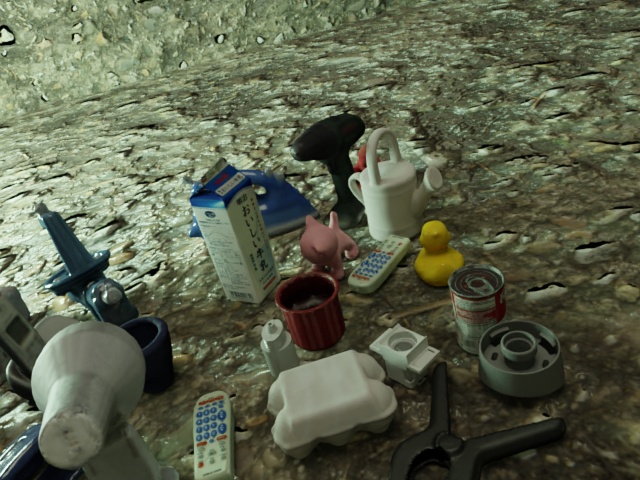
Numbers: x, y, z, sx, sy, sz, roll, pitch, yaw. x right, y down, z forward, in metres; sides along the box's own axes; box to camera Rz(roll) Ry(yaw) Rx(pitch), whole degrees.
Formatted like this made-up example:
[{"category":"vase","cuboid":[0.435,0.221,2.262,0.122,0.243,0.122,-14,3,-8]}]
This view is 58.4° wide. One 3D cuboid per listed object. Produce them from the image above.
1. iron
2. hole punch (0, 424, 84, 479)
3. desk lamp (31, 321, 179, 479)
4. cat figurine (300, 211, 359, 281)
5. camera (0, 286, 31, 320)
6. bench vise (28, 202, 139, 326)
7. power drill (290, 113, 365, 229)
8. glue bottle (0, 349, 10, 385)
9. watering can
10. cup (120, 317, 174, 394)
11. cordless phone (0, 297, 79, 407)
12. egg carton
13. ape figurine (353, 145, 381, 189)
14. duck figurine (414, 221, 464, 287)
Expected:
[{"category":"iron","cuboid":[-0.140,-0.083,1.127,0.258,0.142,0.118,-10,31,7]},{"category":"hole punch","cuboid":[-0.361,0.275,0.695,0.100,0.091,0.109,4,36,28]},{"category":"desk lamp","cuboid":[-0.227,0.217,0.612,0.118,0.214,0.202,-21,32,-11]},{"category":"cat figurine","cuboid":[0.009,0.003,0.949,0.067,0.118,0.128,2,35,25]},{"category":"camera","cuboid":[-0.603,0.147,0.992,0.136,0.101,0.143,-13,31,3]},{"category":"bench vise","cuboid":[-0.390,0.039,0.960,0.206,0.220,0.122,5,36,29]},{"category":"power drill","cuboid":[0.029,-0.131,1.068,0.075,0.209,0.230,3,35,27]},{"category":"glue bottle","cuboid":[-0.534,0.150,0.888,0.037,0.173,0.078,5,36,29]},{"category":"watering can","cuboid":[0.127,-0.102,0.993,0.172,0.194,0.101,-4,33,17]},{"category":"cup","cuboid":[-0.257,0.175,0.807,0.118,0.095,0.091,-21,32,-9]},{"category":"cordless phone","cuboid":[-0.408,0.140,0.840,0.094,0.185,0.147,-11,31,7]},{"category":"egg carton","cuboid":[0.013,0.195,0.687,0.150,0.069,0.107,-18,31,-5]},{"category":"ape figurine","cuboid":[0.099,-0.152,1.185,0.077,0.092,0.076,8,38,32]},{"category":"duck figurine","cuboid":[0.182,0.014,0.890,0.077,0.086,0.104,-12,31,5]}]
